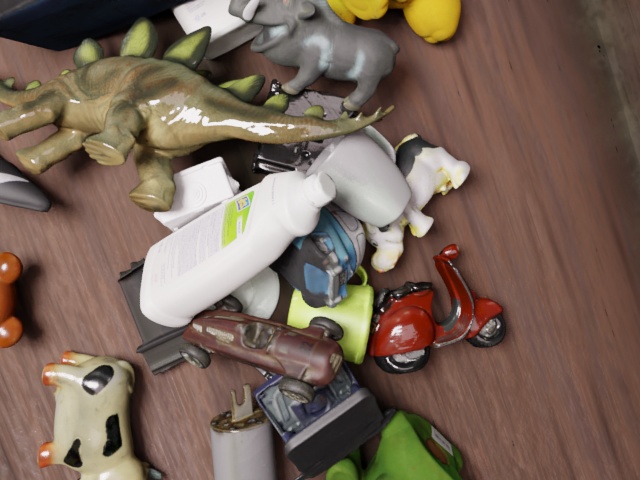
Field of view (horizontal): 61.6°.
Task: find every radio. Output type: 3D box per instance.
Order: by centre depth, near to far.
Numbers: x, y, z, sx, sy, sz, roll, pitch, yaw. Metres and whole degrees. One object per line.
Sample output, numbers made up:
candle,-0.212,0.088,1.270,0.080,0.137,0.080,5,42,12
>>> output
radio,-0.237,-0.272,0.556,0.230,0.131,0.073,-13,96,18

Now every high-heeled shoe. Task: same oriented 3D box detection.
high-heeled shoe,-0.386,-0.135,0.599,0.249,0.086,0.145,24,95,4

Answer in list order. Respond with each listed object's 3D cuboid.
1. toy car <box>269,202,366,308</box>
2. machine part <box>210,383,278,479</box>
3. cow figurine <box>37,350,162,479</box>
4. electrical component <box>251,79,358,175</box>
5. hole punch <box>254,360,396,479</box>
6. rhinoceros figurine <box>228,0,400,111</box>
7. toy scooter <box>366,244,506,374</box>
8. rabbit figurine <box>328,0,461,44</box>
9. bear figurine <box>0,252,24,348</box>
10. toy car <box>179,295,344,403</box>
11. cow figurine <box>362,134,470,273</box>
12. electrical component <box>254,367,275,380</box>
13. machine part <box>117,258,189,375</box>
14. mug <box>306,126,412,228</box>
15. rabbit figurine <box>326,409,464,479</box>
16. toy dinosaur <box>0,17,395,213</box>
toy car,-0.001,-0.002,0.619,0.103,0.162,0.109,-22,130,-26
machine part,-0.089,0.297,0.649,0.079,0.079,0.243,-4,92,-5
cow figurine,-0.255,0.233,0.631,0.127,0.085,0.194,3,91,1
electrical component,-0.008,-0.121,0.655,0.134,0.058,0.114,12,92,-5
hole punch,0.001,0.188,0.593,0.142,0.092,0.115,-34,138,-13
rhinoceros figurine,-0.008,-0.219,0.588,0.190,0.112,0.073,20,55,-10
toy scooter,0.137,0.081,0.664,0.184,0.075,0.135,-14,95,-11
rabbit figurine,0.097,-0.308,0.647,0.173,0.122,0.162,22,80,-20
bear figurine,-0.438,0.069,0.605,0.196,0.132,0.120,-6,94,-23
toy car,-0.069,0.109,0.584,0.202,0.053,0.089,11,57,28
cow figurine,0.098,-0.046,0.661,0.098,0.068,0.167,37,85,0
electrical component,-0.032,0.160,0.654,0.119,0.075,0.048,44,88,-9
machine part,-0.201,0.091,0.650,0.084,0.039,0.138,-22,94,7
mug,0.052,-0.072,0.602,0.107,0.081,0.109,43,50,-11
rabbit figurine,0.073,0.297,0.648,0.159,0.121,0.170,42,102,-12
toy dinosaur,-0.168,-0.138,0.562,0.472,0.105,0.198,16,63,11
